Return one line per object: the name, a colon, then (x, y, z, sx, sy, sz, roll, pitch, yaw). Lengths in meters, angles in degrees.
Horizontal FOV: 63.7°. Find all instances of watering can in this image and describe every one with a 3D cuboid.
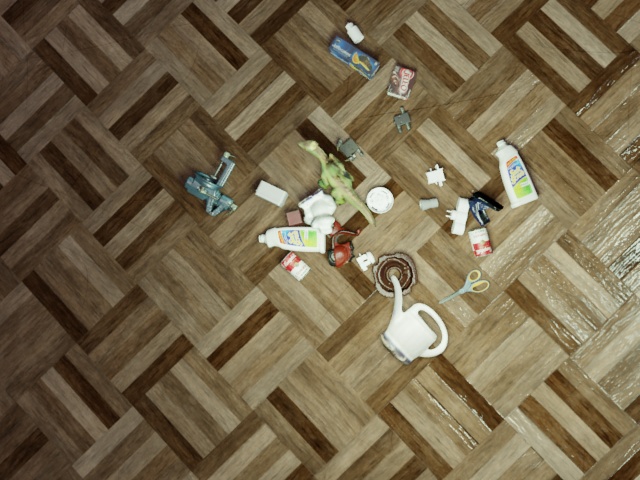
watering can: (0.313, 0.311, 1.888, 0.224, 0.104, 0.346, -43, 98, 1)

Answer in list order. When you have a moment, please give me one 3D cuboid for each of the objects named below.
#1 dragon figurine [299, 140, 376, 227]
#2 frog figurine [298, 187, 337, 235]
dragon figurine: (0.077, -0.215, 1.881, 0.122, 0.241, 0.412, -44, 84, -3)
frog figurine: (0.006, -0.097, 1.934, 0.138, 0.121, 0.160, -31, 86, -15)
